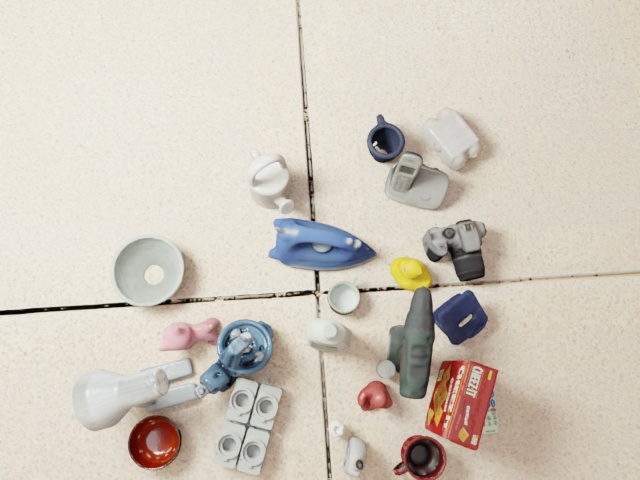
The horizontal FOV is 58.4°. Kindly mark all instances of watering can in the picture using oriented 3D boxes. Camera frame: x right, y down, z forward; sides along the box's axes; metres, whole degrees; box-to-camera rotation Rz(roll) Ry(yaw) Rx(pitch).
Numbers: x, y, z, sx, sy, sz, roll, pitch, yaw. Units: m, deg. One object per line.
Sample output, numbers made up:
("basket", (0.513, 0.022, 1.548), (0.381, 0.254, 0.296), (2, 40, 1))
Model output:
("watering can", (-0.113, -0.140, 1.319), (0.173, 0.194, 0.101), (37, 79, 6))

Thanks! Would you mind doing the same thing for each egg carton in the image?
("egg carton", (0.325, -0.251, 1.424), (0.107, 0.069, 0.150), (-36, 81, -9))

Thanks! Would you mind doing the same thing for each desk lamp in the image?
("desk lamp", (-0.381, 0.313, 1.199), (0.203, 0.213, 0.118), (-15, 79, -5))

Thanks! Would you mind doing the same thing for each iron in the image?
("iron", (0.012, 0.005, 1.319), (0.258, 0.141, 0.119), (7, 77, -1))

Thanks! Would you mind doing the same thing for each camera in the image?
("camera", (0.329, 0.028, 1.348), (0.143, 0.101, 0.137), (-11, 78, -4))

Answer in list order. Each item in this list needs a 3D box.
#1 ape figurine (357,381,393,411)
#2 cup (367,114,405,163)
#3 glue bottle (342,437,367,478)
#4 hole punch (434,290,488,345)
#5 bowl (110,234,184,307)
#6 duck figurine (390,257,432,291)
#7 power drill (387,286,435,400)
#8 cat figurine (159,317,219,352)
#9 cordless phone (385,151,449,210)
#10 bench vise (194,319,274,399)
("ape figurine", (0.126, 0.353, 1.274), (0.078, 0.092, 0.076), (25, 78, 3))
("cup", (0.152, -0.239, 1.402), (0.091, 0.095, 0.118), (-12, 78, -5))
("glue bottle", (0.076, 0.465, 1.206), (0.037, 0.173, 0.078), (17, 78, 2))
("hole punch", (0.328, 0.179, 1.320), (0.109, 0.091, 0.101), (-37, 81, -9))
("bowl", (-0.390, 0.074, 1.322), (0.167, 0.075, 0.167), (1, 78, -2))
("duck figurine", (0.218, 0.075, 1.341), (0.104, 0.086, 0.077), (34, 79, 5))
("power drill", (0.199, 0.225, 1.245), (0.075, 0.208, 0.230), (4, 78, -1))
("cat figurine", (-0.292, 0.209, 1.274), (0.128, 0.118, 0.067), (-13, 78, -5))
("cordless phone", (0.235, -0.145, 1.339), (0.147, 0.185, 0.094), (12, 77, 1))
("bench vise", (-0.178, 0.259, 1.216), (0.121, 0.220, 0.207), (26, 78, 4))
